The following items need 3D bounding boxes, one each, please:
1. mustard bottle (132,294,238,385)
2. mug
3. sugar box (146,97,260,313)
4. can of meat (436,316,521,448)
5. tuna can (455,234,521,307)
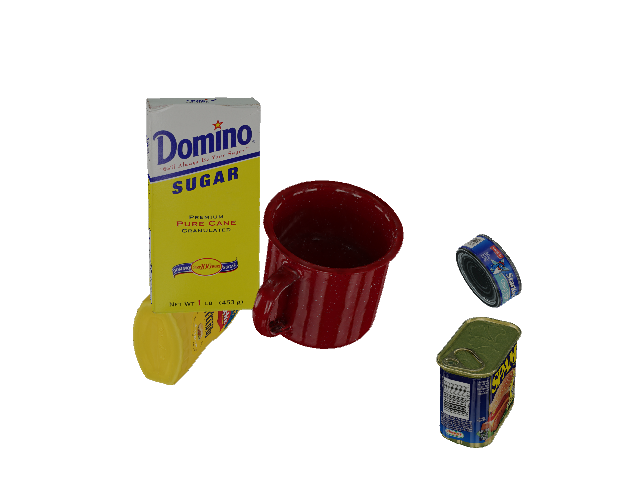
[{"bbox_3d":[-0.123,0.064,1.114,0.058,0.096,0.191,11,29,20],"label":"mustard bottle"},{"bbox_3d":[-0.004,0.025,0.718,0.093,0.081,0.117,31,45,22],"label":"mug"},{"bbox_3d":[-0.098,-0.030,0.892,0.093,0.176,0.048,-3,16,-12],"label":"sugar box"},{"bbox_3d":[0.150,0.134,1.009,0.058,0.084,0.101,11,28,26],"label":"can of meat"},{"bbox_3d":[0.200,0.037,1.274,0.033,0.086,0.086,-32,8,-14],"label":"tuna can"}]
